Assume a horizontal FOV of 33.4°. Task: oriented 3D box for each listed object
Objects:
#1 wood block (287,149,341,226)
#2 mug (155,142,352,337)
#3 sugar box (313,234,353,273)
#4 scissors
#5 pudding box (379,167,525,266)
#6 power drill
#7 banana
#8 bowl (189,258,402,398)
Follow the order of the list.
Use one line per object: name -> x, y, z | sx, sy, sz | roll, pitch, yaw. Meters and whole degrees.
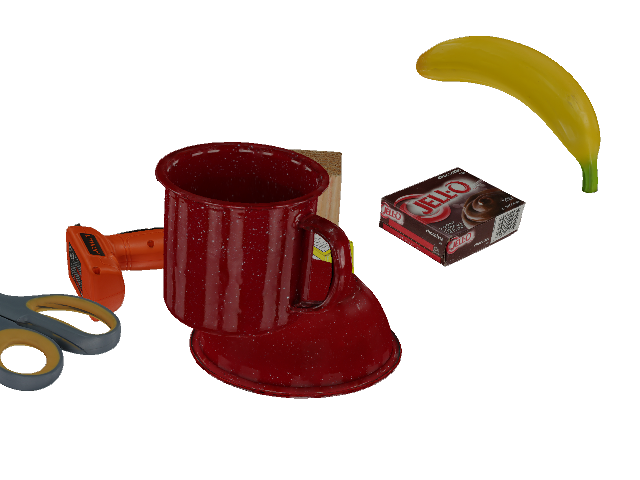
wood block -> -0.022, -0.007, 1.397 | 0.090, 0.206, 0.091 | 3, 25, -1
mug -> -0.034, 0.003, 0.579 | 0.117, 0.081, 0.093 | 18, 28, 26
sugar box -> -0.035, 0.010, 1.180 | 0.048, 0.093, 0.176 | -25, 41, -30
scissors -> -0.232, 0.051, 0.706 | 0.202, 0.016, 0.096 | 11, 34, 12
pudding box -> 0.126, -0.025, 1.030 | 0.113, 0.039, 0.090 | -21, 40, -38
power drill -> -0.123, 0.022, 0.959 | 0.187, 0.057, 0.185 | -8, 26, -25
banana -> 0.144, -0.114, 0.805 | 0.037, 0.070, 0.198 | 2, 32, -44
bowl -> -0.017, 0.055, 0.800 | 0.162, 0.055, 0.162 | 3, 22, -1
